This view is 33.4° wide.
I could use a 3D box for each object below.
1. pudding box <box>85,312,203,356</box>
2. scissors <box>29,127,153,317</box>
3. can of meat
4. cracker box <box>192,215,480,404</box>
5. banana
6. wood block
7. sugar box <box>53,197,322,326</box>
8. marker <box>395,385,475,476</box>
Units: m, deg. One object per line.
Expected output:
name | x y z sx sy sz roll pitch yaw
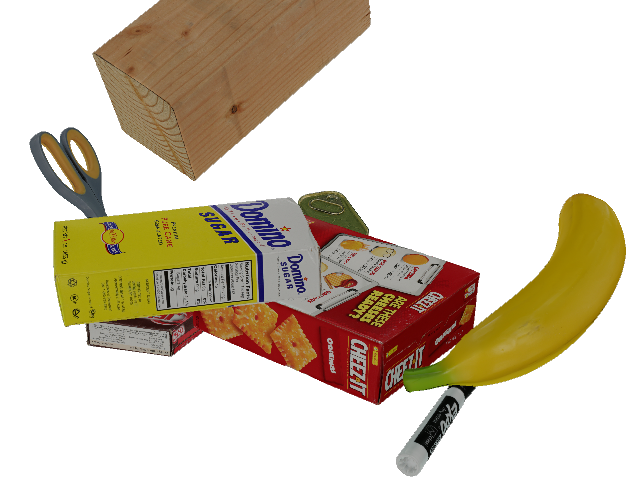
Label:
pudding box | -0.205 0.100 1.255 0.114 0.039 0.090 3 14 18
scissors | -0.206 -0.027 1.021 0.016 0.201 0.096 -24 26 21
can of meat | 0.012 0.006 1.208 0.057 0.084 0.102 -11 38 -18
cracker box | 0.013 0.057 0.984 0.214 0.072 0.163 19 31 33
banana | 0.121 0.022 0.564 0.070 0.037 0.197 12 35 37
wood block | -0.062 -0.158 0.836 0.090 0.206 0.091 35 -24 27
sugar box | -0.094 0.012 0.742 0.176 0.048 0.093 -9 27 -10
marker | 0.088 0.131 0.785 0.020 0.020 0.120 0 24 30
